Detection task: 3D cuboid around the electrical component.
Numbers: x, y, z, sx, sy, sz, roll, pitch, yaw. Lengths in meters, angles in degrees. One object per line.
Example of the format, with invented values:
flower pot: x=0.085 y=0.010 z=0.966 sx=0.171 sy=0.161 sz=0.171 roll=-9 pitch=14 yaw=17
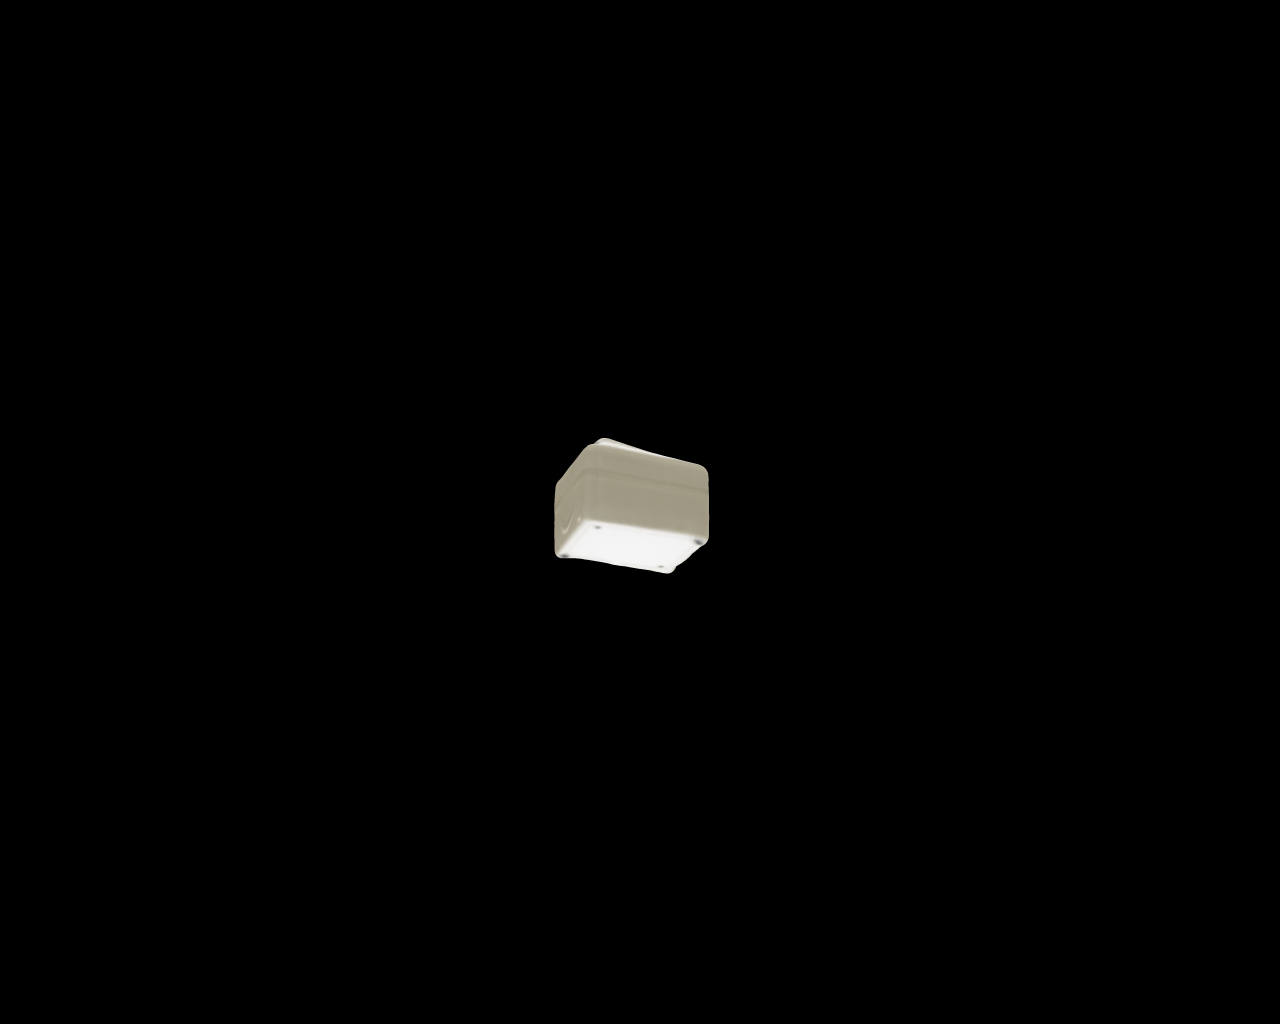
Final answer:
electrical component: x=0.001 y=-0.003 z=0.650 sx=0.096 sy=0.061 sz=0.061 roll=10 pitch=-28 yaw=-20
